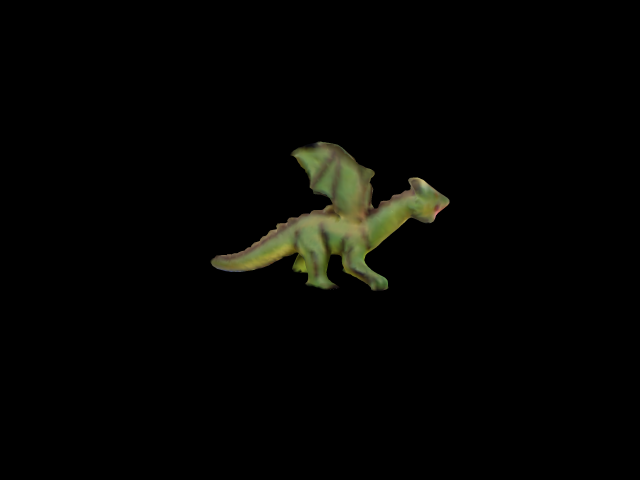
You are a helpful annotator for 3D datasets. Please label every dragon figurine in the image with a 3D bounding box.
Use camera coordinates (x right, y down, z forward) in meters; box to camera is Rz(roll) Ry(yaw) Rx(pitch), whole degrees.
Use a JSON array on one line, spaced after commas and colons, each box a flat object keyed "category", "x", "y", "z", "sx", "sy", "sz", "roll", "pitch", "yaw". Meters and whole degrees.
[{"category": "dragon figurine", "x": 0.003, "y": -0.043, "z": 0.850, "sx": 0.410, "sy": 0.240, "sz": 0.124, "roll": 3, "pitch": 16, "yaw": 9}]
